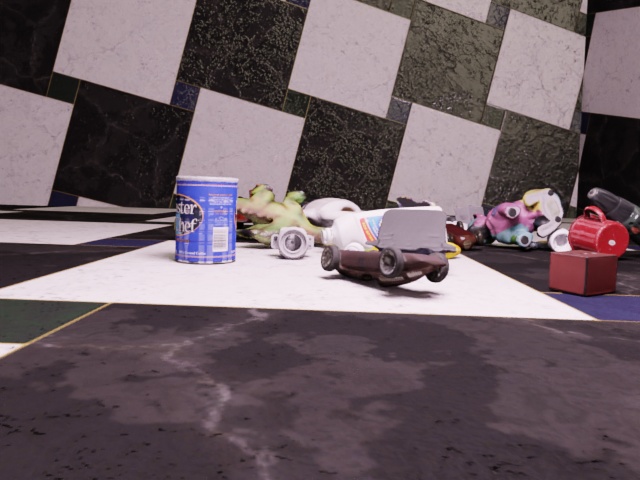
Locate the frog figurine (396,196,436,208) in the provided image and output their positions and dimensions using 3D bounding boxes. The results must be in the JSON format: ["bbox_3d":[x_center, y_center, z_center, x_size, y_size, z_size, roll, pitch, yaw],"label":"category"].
[{"bbox_3d":[0.283,-0.048,1.558,0.137,0.125,0.156,-7,-32,1],"label":"frog figurine"}]

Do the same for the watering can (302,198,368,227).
[{"bbox_3d":[0.005,-0.083,1.642,0.348,0.104,0.225,0,4,-25],"label":"watering can"}]

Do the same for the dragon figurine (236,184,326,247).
[{"bbox_3d":[-0.125,-0.049,1.166,0.410,0.121,0.245,9,13,2],"label":"dragon figurine"}]
